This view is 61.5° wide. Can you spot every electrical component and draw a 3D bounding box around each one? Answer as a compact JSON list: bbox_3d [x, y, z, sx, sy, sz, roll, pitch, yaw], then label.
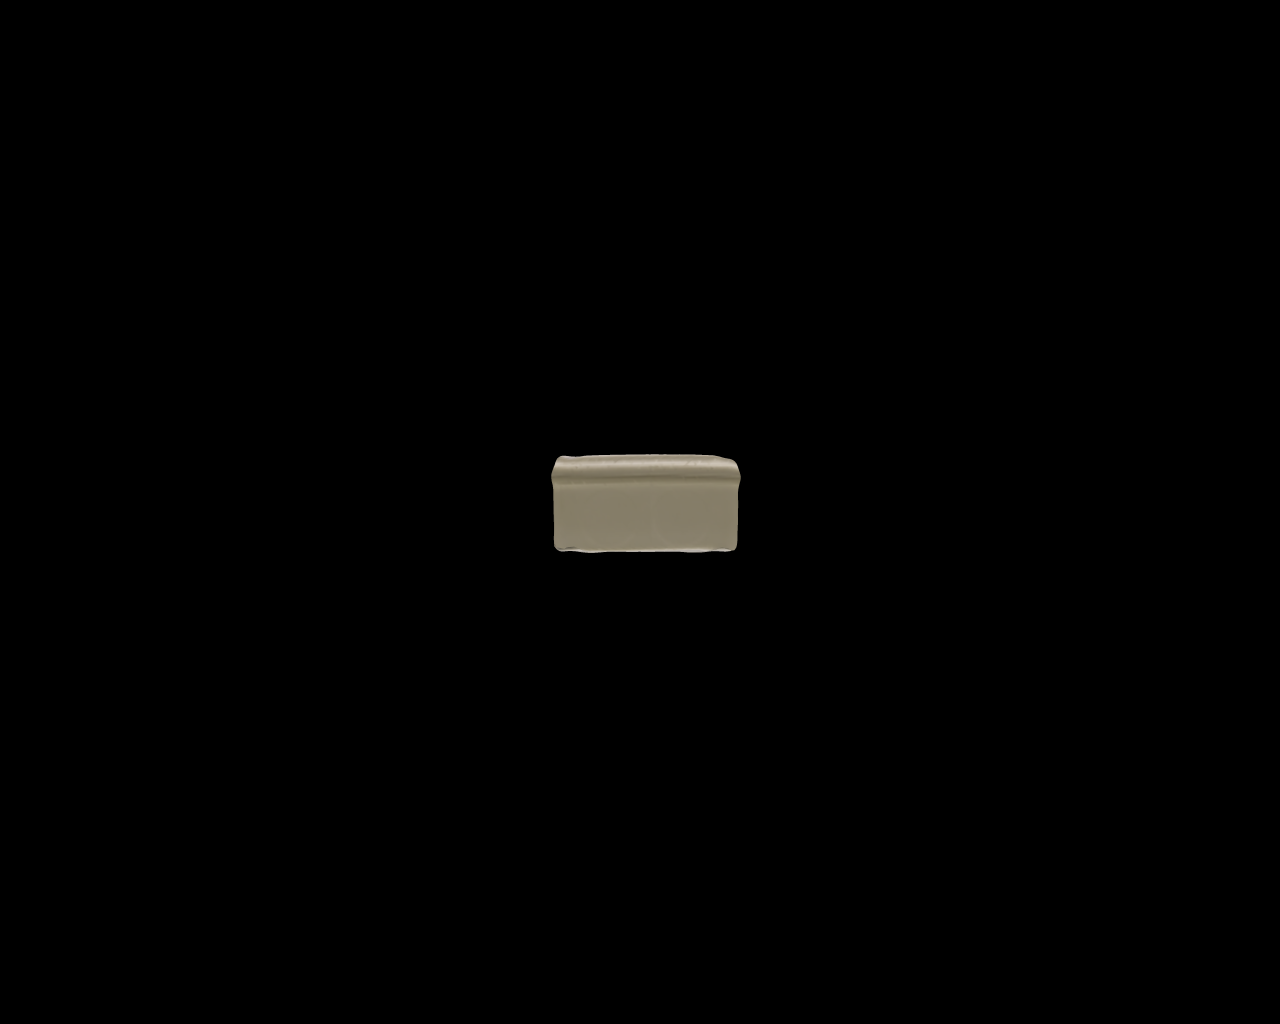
[{"bbox_3d":[0.001,-0.003,0.650,0.109,0.056,0.108,0,-2,-4],"label":"electrical component"}]
